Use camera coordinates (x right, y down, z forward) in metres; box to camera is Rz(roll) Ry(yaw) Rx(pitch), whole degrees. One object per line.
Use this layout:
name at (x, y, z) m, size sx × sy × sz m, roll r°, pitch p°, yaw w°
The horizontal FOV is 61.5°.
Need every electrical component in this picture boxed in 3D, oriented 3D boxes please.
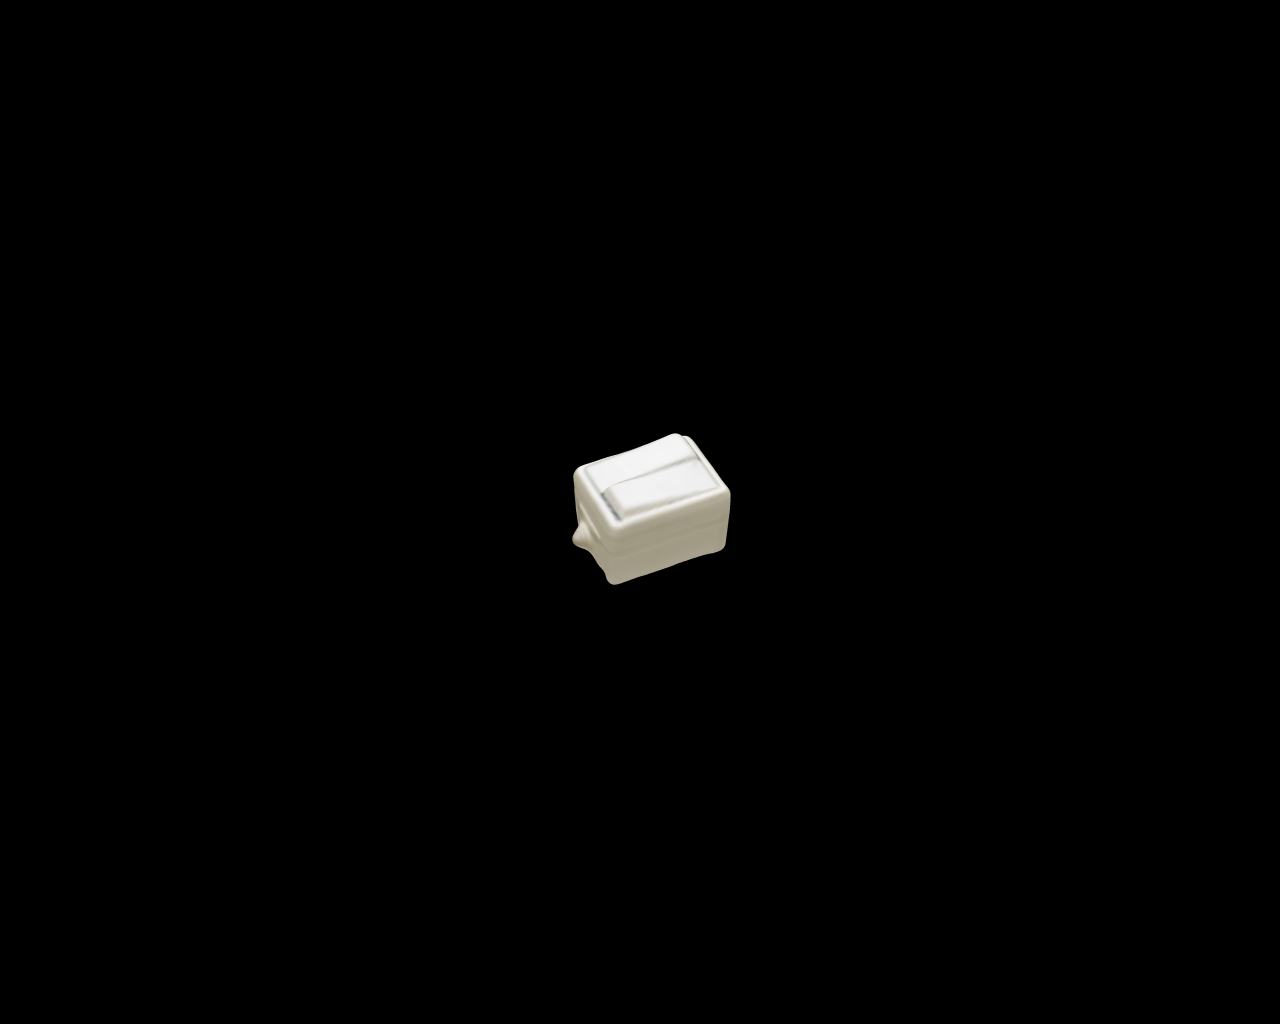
electrical component at (0.001, -0.003, 0.650) m, size 0.096 × 0.061 × 0.062 m, roll -17°, pitch 48°, yaw -16°
